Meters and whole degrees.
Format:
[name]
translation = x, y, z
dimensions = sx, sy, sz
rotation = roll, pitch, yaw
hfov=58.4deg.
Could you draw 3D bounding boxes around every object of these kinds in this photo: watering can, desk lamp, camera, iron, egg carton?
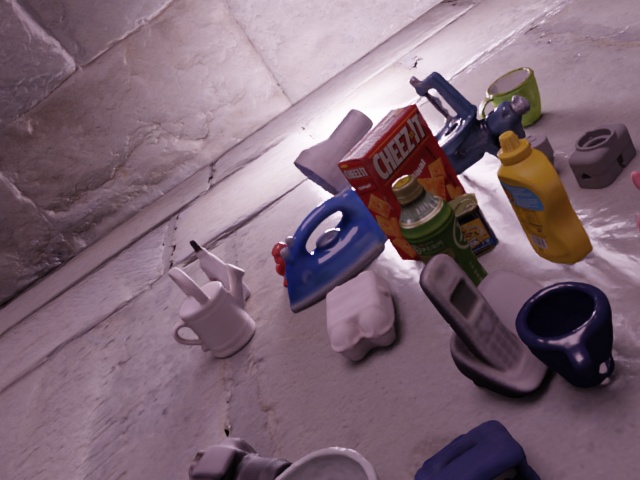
[watering can]
translation = -0.213, 0.119, 1.093
dimensions = 0.100, 0.194, 0.173
rotation = -11, 33, 45
[desk lamp]
translation = 0.077, -0.146, 1.177
dimensions = 0.203, 0.214, 0.117
rotation = -40, 23, -10
[camera]
translation = -0.097, 0.307, 0.687
dimensions = 0.136, 0.101, 0.143
rotation = -17, 29, 38
[iron]
translation = 0.010, 0.004, 1.073
dimensions = 0.258, 0.142, 0.118
rotation = -41, 23, -11
[egg carton]
translation = 0.064, 0.113, 0.879
dimensions = 0.107, 0.069, 0.150
rotation = -30, 23, 13

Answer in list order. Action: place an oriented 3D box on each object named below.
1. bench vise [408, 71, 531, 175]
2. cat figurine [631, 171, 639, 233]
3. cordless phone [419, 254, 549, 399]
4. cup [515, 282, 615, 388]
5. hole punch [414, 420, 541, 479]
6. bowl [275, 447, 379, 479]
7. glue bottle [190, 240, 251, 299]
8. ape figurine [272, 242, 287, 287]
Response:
[bench vise]
translation = 0.275, -0.241, 1.076
dimensions = 0.207, 0.220, 0.121
rotation = -27, 24, 20
[cat figurine]
translation = 0.415, -0.056, 0.651
dimensions = 0.067, 0.118, 0.127
rotation = -42, 23, -14
[cordless phone]
translation = 0.189, 0.069, 0.638
dimensions = 0.093, 0.185, 0.148
rotation = -10, 34, 46
[cup]
translation = 0.260, 0.111, 0.574
dimensions = 0.091, 0.095, 0.117
rotation = -28, 24, 19
[hole punch]
translation = 0.140, 0.221, 0.534
dimensions = 0.108, 0.091, 0.101
rotation = -35, 23, 1
[bowl]
translation = 0.006, 0.303, 0.583
dimensions = 0.167, 0.075, 0.167
rotation = -30, 23, 15
[glue bottle]
translation = -0.226, 0.066, 1.243
dimensions = 0.077, 0.173, 0.037
rotation = -8, 36, 48
[ape figurine]
translation = -0.065, 0.044, 1.165
dimensions = 0.076, 0.092, 0.077
rotation = -38, 23, -6
